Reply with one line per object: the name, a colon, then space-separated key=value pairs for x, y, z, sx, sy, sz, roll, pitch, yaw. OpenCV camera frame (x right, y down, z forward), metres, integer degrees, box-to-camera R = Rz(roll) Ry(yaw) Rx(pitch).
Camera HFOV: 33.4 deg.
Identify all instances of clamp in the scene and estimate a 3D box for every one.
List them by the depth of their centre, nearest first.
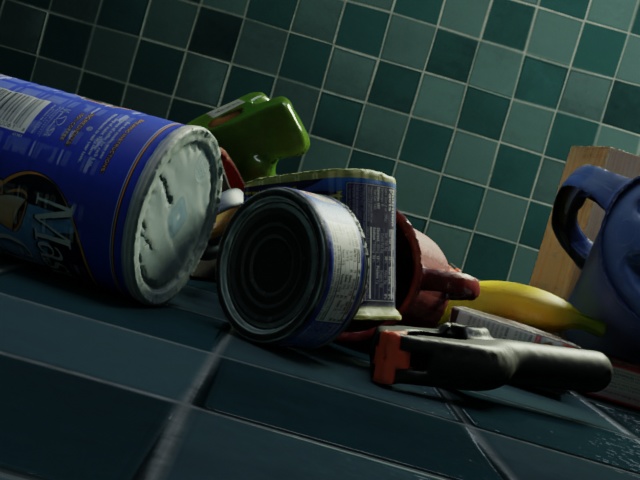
clamp: x=0.077 y=0.066 z=0.616 sx=0.171 sy=0.039 sz=0.120 roll=11 pitch=-8 yaw=-44

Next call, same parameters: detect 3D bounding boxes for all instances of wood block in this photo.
wood block: x=0.272 y=0.019 z=1.042 sx=0.090 sy=0.206 sz=0.090 roll=16 pitch=2 yaw=-13

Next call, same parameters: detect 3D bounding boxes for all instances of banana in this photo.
banana: x=0.140 y=0.061 z=0.876 sx=0.069 sy=0.037 sz=0.198 roll=42 pitch=-20 yaw=-23

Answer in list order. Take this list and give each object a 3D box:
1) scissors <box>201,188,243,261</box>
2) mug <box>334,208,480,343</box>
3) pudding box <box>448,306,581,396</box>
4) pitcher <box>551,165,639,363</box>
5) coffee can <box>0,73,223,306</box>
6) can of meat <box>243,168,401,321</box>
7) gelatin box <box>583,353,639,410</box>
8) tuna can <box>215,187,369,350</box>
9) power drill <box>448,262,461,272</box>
scissors: x=-0.064 y=-0.005 z=0.733 sx=0.016 sy=0.096 sz=0.201 roll=55 pitch=20 yaw=7
mug: x=0.048 y=0.026 z=0.697 sx=0.117 sy=0.093 sz=0.081 roll=2 pitch=-10 yaw=26
pudding box: x=0.135 y=0.076 z=0.760 sx=0.090 sy=0.039 sz=0.113 roll=16 pitch=2 yaw=11
pitcher: x=0.264 y=0.035 z=0.870 sx=0.145 sy=0.149 sz=0.243 roll=-4 pitch=-18 yaw=1
coffee can: x=-0.140 y=-0.031 z=0.607 sx=0.140 sy=0.103 sz=0.102 roll=17 pitch=2 yaw=16
can of meat: x=-0.002 y=0.005 z=0.625 sx=0.102 sy=0.084 sz=0.057 roll=-4 pitch=-6 yaw=44
gelatin box: x=0.233 y=0.108 z=0.809 sx=0.089 sy=0.030 sz=0.073 roll=16 pitch=2 yaw=-7
tuna can: x=-0.017 y=0.015 z=0.572 sx=0.086 sy=0.086 sz=0.033 roll=18 pitch=5 yaw=43
power drill: x=0.062 y=0.016 z=1.154 sx=0.187 sy=0.057 sz=0.184 roll=20 pitch=8 yaw=-21
